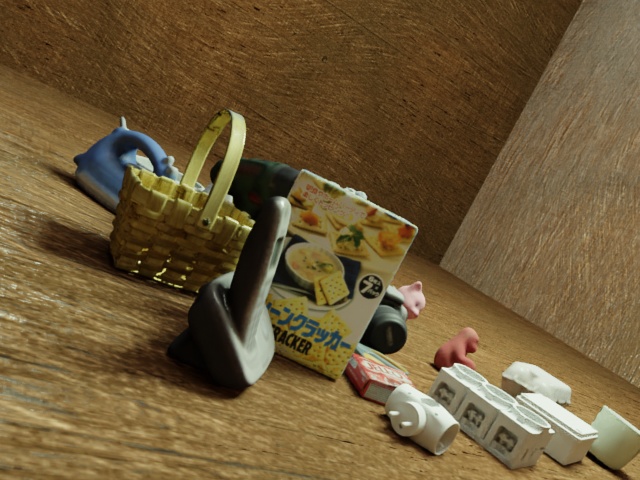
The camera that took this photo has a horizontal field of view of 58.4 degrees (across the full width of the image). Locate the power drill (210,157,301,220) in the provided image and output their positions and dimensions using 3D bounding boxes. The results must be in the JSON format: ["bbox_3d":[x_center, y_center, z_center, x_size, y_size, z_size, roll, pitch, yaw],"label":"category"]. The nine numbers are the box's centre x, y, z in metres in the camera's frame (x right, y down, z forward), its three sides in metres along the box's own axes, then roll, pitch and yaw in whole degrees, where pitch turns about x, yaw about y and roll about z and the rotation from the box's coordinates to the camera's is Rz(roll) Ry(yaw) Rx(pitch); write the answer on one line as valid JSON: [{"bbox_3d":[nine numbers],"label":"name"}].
[{"bbox_3d":[-0.102,-0.027,0.870,0.228,0.208,0.076,32,8,36],"label":"power drill"}]

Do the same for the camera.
[{"bbox_3d":[0.088,0.122,0.946,0.143,0.101,0.136,26,7,-12],"label":"camera"}]

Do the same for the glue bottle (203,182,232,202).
[{"bbox_3d":[-0.203,-0.096,1.158,0.078,0.173,0.037,23,8,-32],"label":"glue bottle"}]

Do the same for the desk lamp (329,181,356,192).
[{"bbox_3d":[0.011,-0.029,1.320,0.117,0.213,0.204,29,7,19],"label":"desk lamp"}]

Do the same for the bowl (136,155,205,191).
[{"bbox_3d":[-0.328,-0.109,1.191,0.167,0.075,0.167,27,7,-3],"label":"bowl"}]

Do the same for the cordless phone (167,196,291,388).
[{"bbox_3d":[-0.062,0.044,0.581,0.094,0.185,0.147,27,7,1],"label":"cordless phone"}]

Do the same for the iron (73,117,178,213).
[{"bbox_3d":[-0.314,-0.115,1.004,0.257,0.141,0.119,31,8,31],"label":"iron"}]

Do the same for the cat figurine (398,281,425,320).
[{"bbox_3d":[0.150,0.124,1.105,0.128,0.118,0.067,23,8,-33],"label":"cat figurine"}]

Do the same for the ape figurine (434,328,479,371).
[{"bbox_3d":[0.254,0.202,1.031,0.076,0.092,0.078,28,7,8],"label":"ape figurine"}]

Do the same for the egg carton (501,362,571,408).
[{"bbox_3d":[0.414,0.288,1.100,0.107,0.069,0.151,33,9,41],"label":"egg carton"}]

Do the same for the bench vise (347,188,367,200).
[{"bbox_3d":[0.020,0.009,1.028,0.121,0.220,0.207,27,7,2],"label":"bench vise"}]
